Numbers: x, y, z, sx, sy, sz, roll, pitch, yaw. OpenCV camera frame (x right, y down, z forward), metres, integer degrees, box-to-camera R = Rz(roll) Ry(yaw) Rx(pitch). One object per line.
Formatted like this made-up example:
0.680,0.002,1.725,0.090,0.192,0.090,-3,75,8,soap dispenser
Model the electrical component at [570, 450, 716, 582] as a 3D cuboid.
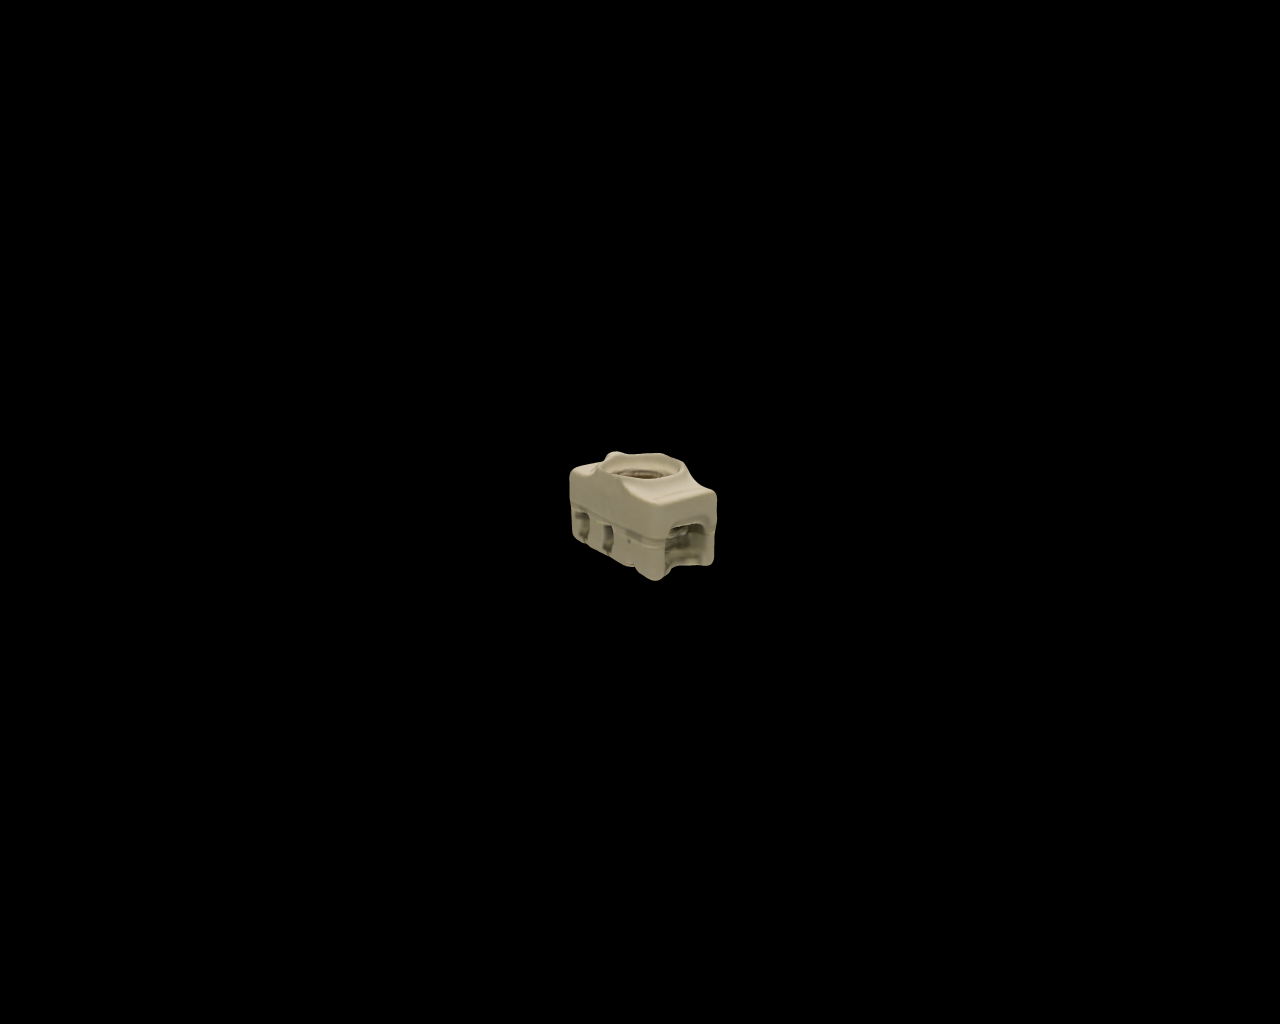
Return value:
0.001,-0.003,0.650,0.050,0.055,0.089,-14,24,-33,electrical component
